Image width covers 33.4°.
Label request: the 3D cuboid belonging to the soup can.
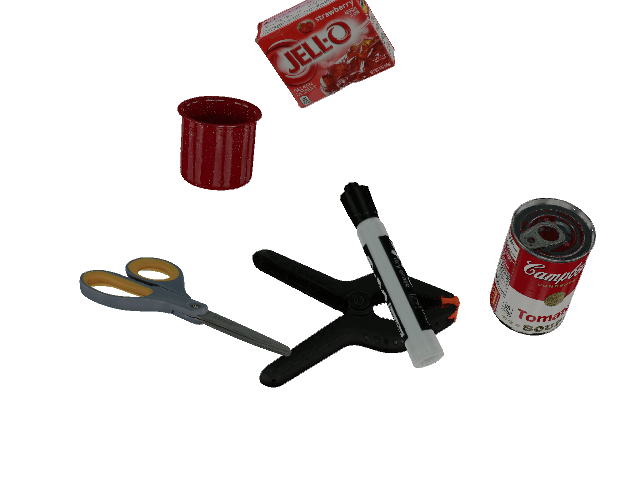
[{"bbox_3d":[0.183,0.023,0.890,0.068,0.068,0.102,0,-41,-5],"label":"soup can"}]

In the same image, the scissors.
[{"bbox_3d":[-0.102,0.050,0.885,0.202,0.016,0.096,13,24,16],"label":"scissors"}]

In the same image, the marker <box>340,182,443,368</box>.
[{"bbox_3d":[0.040,0.017,0.628,0.020,0.121,0.020,-19,-24,-9],"label":"marker"}]

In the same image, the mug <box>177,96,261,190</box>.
[{"bbox_3d":[-0.112,-0.113,1.203,0.093,0.081,0.117,10,27,7],"label":"mug"}]

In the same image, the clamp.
[{"bbox_3d":[0.032,0.079,1.050,0.210,0.164,0.036,3,-42,-1],"label":"clamp"}]

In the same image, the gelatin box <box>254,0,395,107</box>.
[{"bbox_3d":[0.004,-0.154,0.845,0.089,0.073,0.030,-22,36,20],"label":"gelatin box"}]
